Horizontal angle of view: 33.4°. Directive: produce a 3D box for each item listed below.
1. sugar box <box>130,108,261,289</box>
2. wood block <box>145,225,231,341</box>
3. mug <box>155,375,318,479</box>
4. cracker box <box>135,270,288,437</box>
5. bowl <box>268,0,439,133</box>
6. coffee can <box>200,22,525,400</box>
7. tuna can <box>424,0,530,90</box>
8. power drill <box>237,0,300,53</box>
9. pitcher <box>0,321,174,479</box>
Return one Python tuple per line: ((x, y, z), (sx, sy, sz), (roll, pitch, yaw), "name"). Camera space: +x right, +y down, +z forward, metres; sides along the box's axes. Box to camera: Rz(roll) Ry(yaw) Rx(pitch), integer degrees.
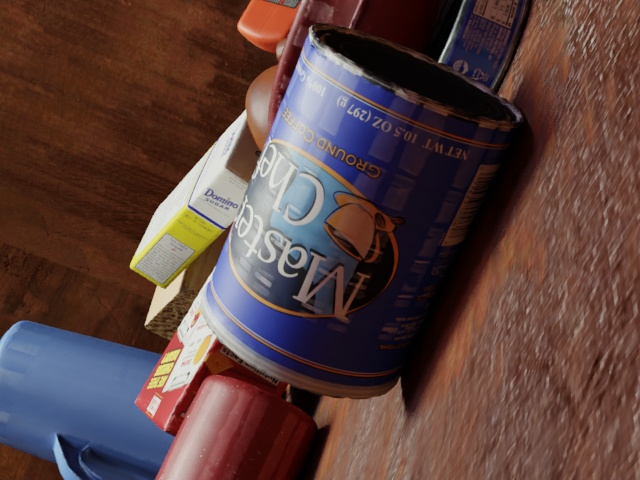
((-0.097, -0.037, 0.934), (0.177, 0.048, 0.093), (-38, 24, 43), "sugar box")
((-0.095, 0.007, 1.076), (0.091, 0.090, 0.206), (-44, 26, 43), "wood block")
((-0.048, 0.143, 0.682), (0.081, 0.093, 0.117), (-65, -33, -19), "mug")
((-0.049, 0.056, 0.811), (0.213, 0.072, 0.164), (-61, 13, -10), "cracker box")
((0.025, -0.125, 0.635), (0.162, 0.055, 0.162), (-161, 90, -74), "bowl")
((0.017, -0.014, 0.488), (0.102, 0.102, 0.140), (-82, 15, -69), "coffee can")
((0.080, -0.105, 0.583), (0.086, 0.033, 0.086), (-159, 91, -85), "tuna can")
((-0.014, -0.149, 0.955), (0.184, 0.057, 0.187), (-62, -24, -21), "power drill")
((-0.171, 0.161, 0.932), (0.149, 0.243, 0.145), (109, 178, -78), "pitcher")
